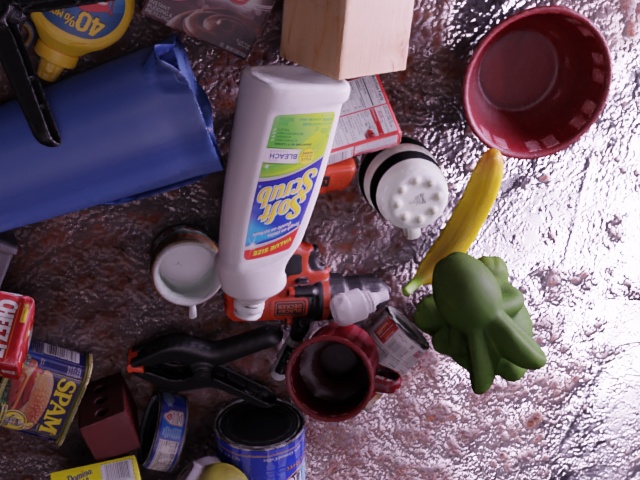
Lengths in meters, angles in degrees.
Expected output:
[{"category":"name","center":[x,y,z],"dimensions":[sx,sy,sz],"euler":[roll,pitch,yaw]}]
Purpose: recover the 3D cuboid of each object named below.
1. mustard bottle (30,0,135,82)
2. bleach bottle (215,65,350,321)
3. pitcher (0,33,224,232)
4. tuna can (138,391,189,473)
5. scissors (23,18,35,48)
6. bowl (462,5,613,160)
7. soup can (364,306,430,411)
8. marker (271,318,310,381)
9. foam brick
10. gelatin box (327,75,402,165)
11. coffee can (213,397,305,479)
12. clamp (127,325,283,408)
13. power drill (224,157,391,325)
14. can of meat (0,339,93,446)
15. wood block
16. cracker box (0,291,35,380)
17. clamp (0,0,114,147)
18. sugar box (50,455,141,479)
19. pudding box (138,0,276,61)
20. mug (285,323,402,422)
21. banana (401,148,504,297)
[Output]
[{"category":"mustard bottle","center":[-0.210,-0.230,0.963],"dimensions":[0.096,0.058,0.192],"euler":[25,108,-15]},{"category":"bleach bottle","center":[-0.044,-0.038,1.024],"dimensions":[0.102,0.068,0.251],"euler":[-5,119,-31]},{"category":"pitcher","center":[-0.217,-0.086,1.001],"dimensions":[0.243,0.145,0.149],"euler":[-19,106,0]},{"category":"tuna can","center":[-0.172,0.209,1.166],"dimensions":[0.033,0.086,0.086],"euler":[15,111,-18]},{"category":"scissors","center":[-0.363,-0.193,0.968],"dimensions":[0.201,0.016,0.096],"euler":[-8,115,-10]},{"category":"bowl","center":[0.214,-0.167,1.097],"dimensions":[0.162,0.055,0.162],"euler":[-5,116,-11]},{"category":"soup can","center":[0.065,0.132,1.197],"dimensions":[0.068,0.068,0.102],"euler":[39,100,-26]},{"category":"marker","center":[-0.033,0.119,1.160],"dimensions":[0.020,0.020,0.121],"euler":[3,147,-15]},{"category":"foam brick","center":[-0.227,0.191,1.149],"dimensions":[0.053,0.078,0.051],"euler":[-20,119,-4]},{"category":"gelatin box","center":[0.028,-0.120,1.066],"dimensions":[0.089,0.073,0.030],"euler":[-17,159,-6]},{"category":"coffee can","center":[-0.066,0.263,1.207],"dimensions":[0.102,0.103,0.140],"euler":[-6,116,-11]},{"category":"clamp","center":[-0.121,0.142,1.165],"dimensions":[0.171,0.039,0.120],"euler":[-2,125,4]},{"category":"power drill","center":[-0.007,0.001,1.123],"dimensions":[0.184,0.057,0.188],"euler":[-3,115,-15]},{"category":"can of meat","center":[-0.298,0.158,1.129],"dimensions":[0.083,0.057,0.102],"euler":[20,108,-18]},{"category":"wood block","center":[0.030,-0.262,0.973],"dimensions":[0.090,0.090,0.206],"euler":[-16,122,-39]},{"category":"cracker box","center":[-0.377,0.068,0.990],"dimensions":[0.213,0.164,0.072],"euler":[15,76,-12]},{"category":"clamp","center":[-0.270,-0.186,0.922],"dimensions":[0.210,0.036,0.164],"euler":[24,90,9]},{"category":"sugar box","center":[-0.236,0.301,1.178],"dimensions":[0.093,0.048,0.176],"euler":[-10,147,-10]},{"category":"pudding box","center":[-0.101,-0.233,0.999],"dimensions":[0.113,0.039,0.090],"euler":[21,108,-22]},{"category":"mug","center":[0.029,0.137,1.122],"dimensions":[0.117,0.081,0.093],"euler":[9,102,10]},{"category":"banana","center":[0.154,-0.019,1.144],"dimensions":[0.037,0.069,0.198],"euler":[34,120,12]}]
